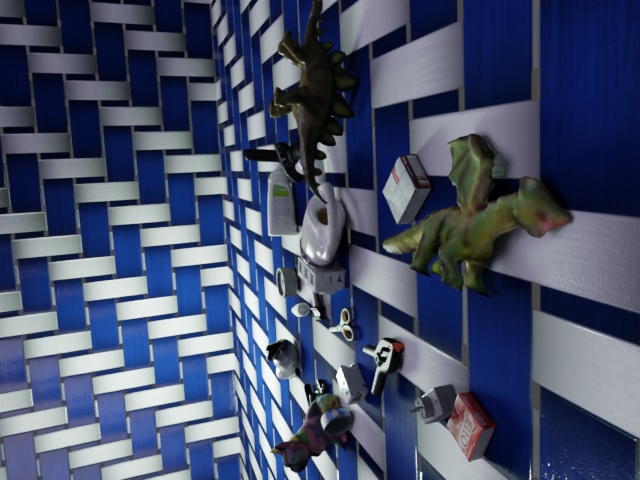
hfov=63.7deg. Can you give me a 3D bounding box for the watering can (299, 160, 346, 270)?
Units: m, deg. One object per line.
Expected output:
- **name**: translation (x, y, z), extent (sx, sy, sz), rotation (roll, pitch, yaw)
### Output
- **watering can**: translation (0.004, -0.070, 1.394), extent (0.356, 0.104, 0.219), rotation (-99, 17, -46)

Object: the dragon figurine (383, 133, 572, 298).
- **dragon figurine**: translation (0.219, -0.050, 0.828), extent (0.414, 0.122, 0.241), rotation (30, 106, 64)

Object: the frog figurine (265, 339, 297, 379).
- **frog figurine**: translation (-0.124, 0.452, 1.918), extent (0.157, 0.124, 0.138), rotation (53, 162, -22)
